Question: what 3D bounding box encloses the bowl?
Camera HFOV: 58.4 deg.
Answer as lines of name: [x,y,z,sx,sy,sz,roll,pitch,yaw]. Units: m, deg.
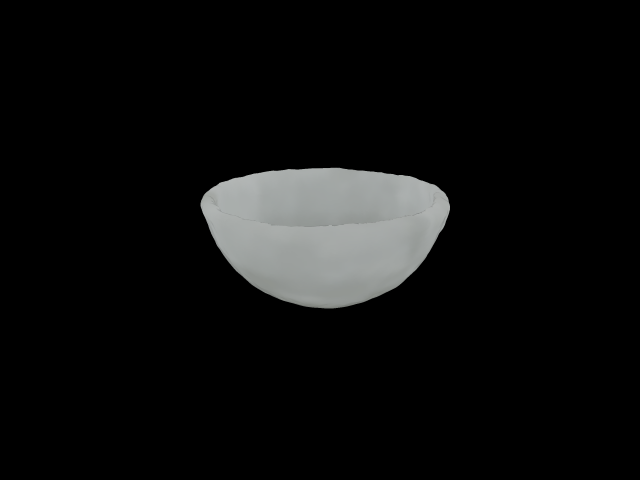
bowl: [0.004,0.001,0.400,0.167,0.075,0.167,0,19,0]
